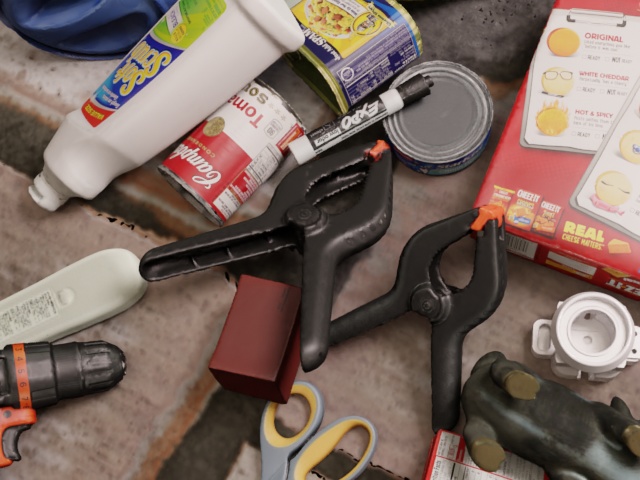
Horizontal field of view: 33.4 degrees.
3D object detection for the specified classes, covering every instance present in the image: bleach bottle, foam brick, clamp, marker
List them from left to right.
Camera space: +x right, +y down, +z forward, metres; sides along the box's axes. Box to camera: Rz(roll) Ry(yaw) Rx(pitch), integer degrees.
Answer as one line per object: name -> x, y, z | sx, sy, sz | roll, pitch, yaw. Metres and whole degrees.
bleach bottle -> -0.131, -0.107, 0.827 | 0.251, 0.068, 0.102 | -41, 40, 14
foam brick -> -0.041, 0.074, 0.788 | 0.053, 0.051, 0.078 | 12, 64, 15
clamp -> -0.005, 0.001, 0.781 | 0.165, 0.036, 0.209 | 34, 58, 32
marker -> 0.032, -0.094, 0.816 | 0.121, 0.020, 0.020 | -29, 72, 0
clamp -> 0.072, 0.043, 0.769 | 0.120, 0.039, 0.171 | 25, 106, 13

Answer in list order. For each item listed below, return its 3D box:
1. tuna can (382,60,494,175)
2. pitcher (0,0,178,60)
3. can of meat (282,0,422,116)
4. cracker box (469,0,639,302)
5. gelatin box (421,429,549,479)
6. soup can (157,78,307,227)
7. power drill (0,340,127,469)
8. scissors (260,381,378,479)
tuna can -> 0.092, -0.095, 0.837 | 0.086, 0.033, 0.086 | -2, 73, 7
pitcher -> -0.178, -0.283, 0.885 | 0.145, 0.149, 0.243 | -23, 60, 48
can of meat -> 0.020, -0.159, 0.845 | 0.084, 0.057, 0.102 | -37, 54, -6
cracker box -> 0.224, -0.074, 0.794 | 0.164, 0.072, 0.213 | 20, 77, 13
gelatin box -> 0.113, 0.173, 0.733 | 0.089, 0.073, 0.030 | 17, 116, 8
soup can -> -0.068, -0.069, 0.834 | 0.068, 0.068, 0.102 | 40, 82, 16
power drill -> -0.224, 0.169, 0.779 | 0.184, 0.057, 0.187 | -7, 75, -15
scissors -> -0.051, 0.181, 0.785 | 0.201, 0.016, 0.096 | -34, 71, -3
